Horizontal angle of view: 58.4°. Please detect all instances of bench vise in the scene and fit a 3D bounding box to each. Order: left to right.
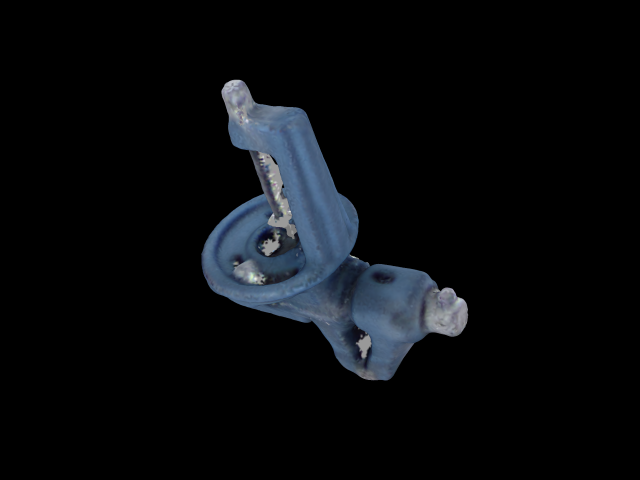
[{"bbox_3d":[0.006,-0.007,0.408,0.207,0.220,0.121,7,49,7],"label":"bench vise"}]
